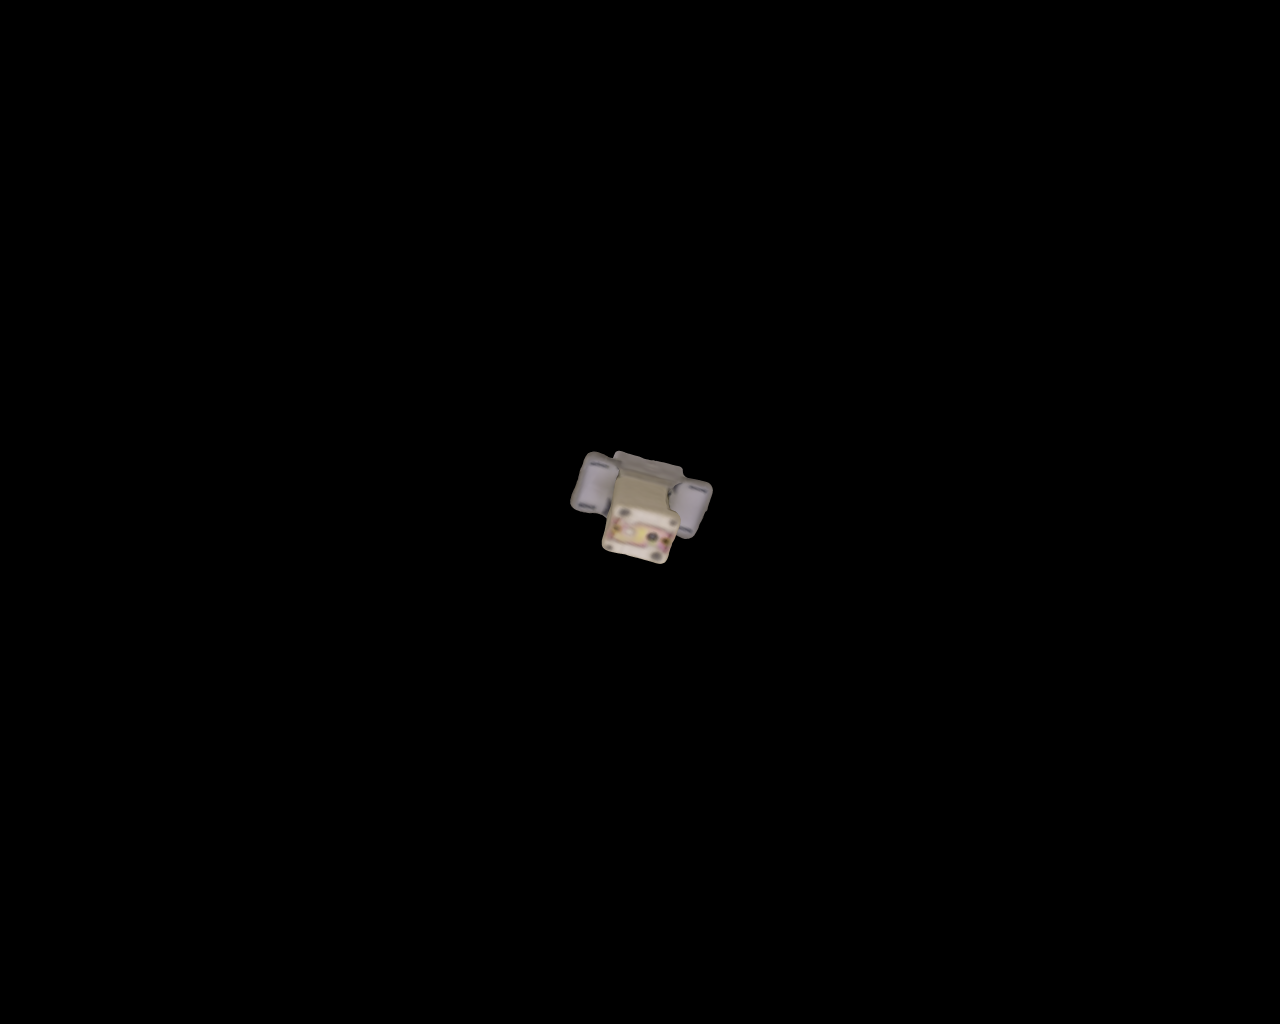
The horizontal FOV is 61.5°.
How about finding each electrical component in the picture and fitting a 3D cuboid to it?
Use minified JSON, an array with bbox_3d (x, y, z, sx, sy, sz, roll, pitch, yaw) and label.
[{"bbox_3d":[0.001,-0.003,0.650,0.081,0.042,0.064,14,33,-9],"label":"electrical component"}]
